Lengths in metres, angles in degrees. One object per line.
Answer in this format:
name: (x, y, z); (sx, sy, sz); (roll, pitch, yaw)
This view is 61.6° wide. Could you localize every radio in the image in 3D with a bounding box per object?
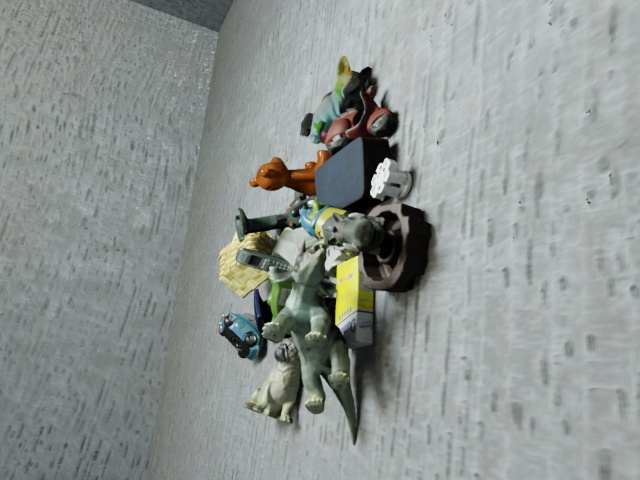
radio: (0.068, -0.127, 1.181); (0.229, 0.073, 0.131); (154, 115, -63)

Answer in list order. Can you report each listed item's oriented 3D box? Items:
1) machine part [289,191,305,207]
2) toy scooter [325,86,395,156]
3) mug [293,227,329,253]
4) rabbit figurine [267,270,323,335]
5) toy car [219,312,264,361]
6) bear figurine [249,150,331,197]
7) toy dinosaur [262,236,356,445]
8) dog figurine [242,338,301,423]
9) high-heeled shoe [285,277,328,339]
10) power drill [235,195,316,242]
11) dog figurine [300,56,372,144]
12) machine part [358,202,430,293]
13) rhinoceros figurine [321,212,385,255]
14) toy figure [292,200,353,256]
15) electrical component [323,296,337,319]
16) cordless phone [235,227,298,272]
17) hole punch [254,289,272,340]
machine part: (-0.063, -0.133, 1.549); (0.084, 0.039, 0.139); (126, 146, -58)
toy scooter: (0.086, -0.268, 1.202); (0.184, 0.075, 0.135); (-20, 61, 38)
mug: (-0.003, -0.004, 1.234); (0.109, 0.107, 0.080); (22, -133, -84)
rabbit figurine: (-0.060, 0.138, 1.192); (0.170, 0.121, 0.159); (-157, 68, -75)
toy car: (-0.222, 0.274, 1.610); (0.162, 0.103, 0.109); (42, 137, 12)
bear figurine: (-0.077, -0.177, 1.400); (0.120, 0.196, 0.132); (142, 136, -60)
toy dinosaur: (-0.002, 0.184, 1.018); (0.192, 0.131, 0.404); (-72, -31, -57)
dog figurine: (-0.099, 0.343, 1.337); (0.172, 0.121, 0.190); (-23, 44, 59)
high-heeled shoe: (-0.044, 0.129, 1.339); (0.145, 0.086, 0.248); (136, 159, -79)
power drill: (-0.117, -0.059, 1.424); (0.232, 0.207, 0.086); (135, 119, -65)
dog figurine: (0.043, -0.336, 1.330); (0.219, 0.108, 0.192); (-67, 22, 13)
machine part: (0.135, 0.015, 0.999); (0.179, 0.056, 0.179); (-39, 45, 54)
rhinoceros figurine: (0.059, -0.018, 0.978); (0.190, 0.112, 0.073); (-164, 88, -73)
toy figure: (0.022, -0.035, 1.140); (0.180, 0.082, 0.089); (30, 97, 41)
electrical component: (0.010, 0.182, 1.197); (0.134, 0.058, 0.115); (-12, 65, 64)
cordless phone: (-0.118, 0.026, 1.406); (0.089, 0.184, 0.146); (-102, 33, -52)
hole punch: (-0.151, 0.208, 1.514); (0.142, 0.092, 0.115); (-108, 34, -44)
